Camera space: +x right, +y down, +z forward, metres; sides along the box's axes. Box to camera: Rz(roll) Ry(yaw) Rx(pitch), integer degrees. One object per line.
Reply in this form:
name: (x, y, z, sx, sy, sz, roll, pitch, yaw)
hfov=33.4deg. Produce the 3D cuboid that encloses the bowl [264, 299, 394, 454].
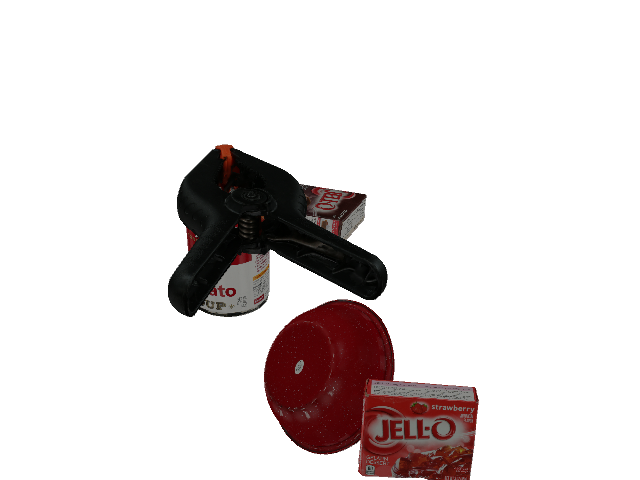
bowl: (-0.005, 0.132, 1.078, 0.162, 0.162, 0.055, 0, -17, 43)

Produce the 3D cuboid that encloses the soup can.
soup can: (-0.077, 0.003, 0.883, 0.068, 0.102, 0.068, 0, 30, 0)

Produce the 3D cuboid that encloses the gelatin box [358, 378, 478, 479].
gelatin box: (0.076, 0.150, 0.839, 0.089, 0.073, 0.030, 4, 20, 2)

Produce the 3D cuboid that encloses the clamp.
clamp: (-0.049, -0.007, 0.626, 0.120, 0.039, 0.172, -4, 28, -27)

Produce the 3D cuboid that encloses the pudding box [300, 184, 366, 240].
pudding box: (-0.002, -0.031, 1.278, 0.090, 0.039, 0.113, 9, 23, 15)
